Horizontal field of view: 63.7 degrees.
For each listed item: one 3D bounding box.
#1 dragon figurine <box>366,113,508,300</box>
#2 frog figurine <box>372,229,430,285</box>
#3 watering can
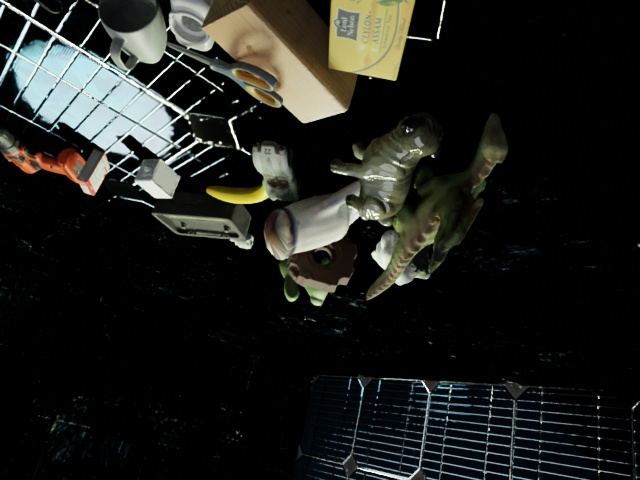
[{"bbox_3d":[0.187,-0.022,0.862,0.122,0.406,0.245,30,-166,1],"label":"dragon figurine"},{"bbox_3d":[0.178,0.038,1.239,0.159,0.125,0.135,4,122,43],"label":"frog figurine"},{"bbox_3d":[0.003,-0.055,1.084,0.226,0.105,0.341,-18,163,-25],"label":"watering can"}]
